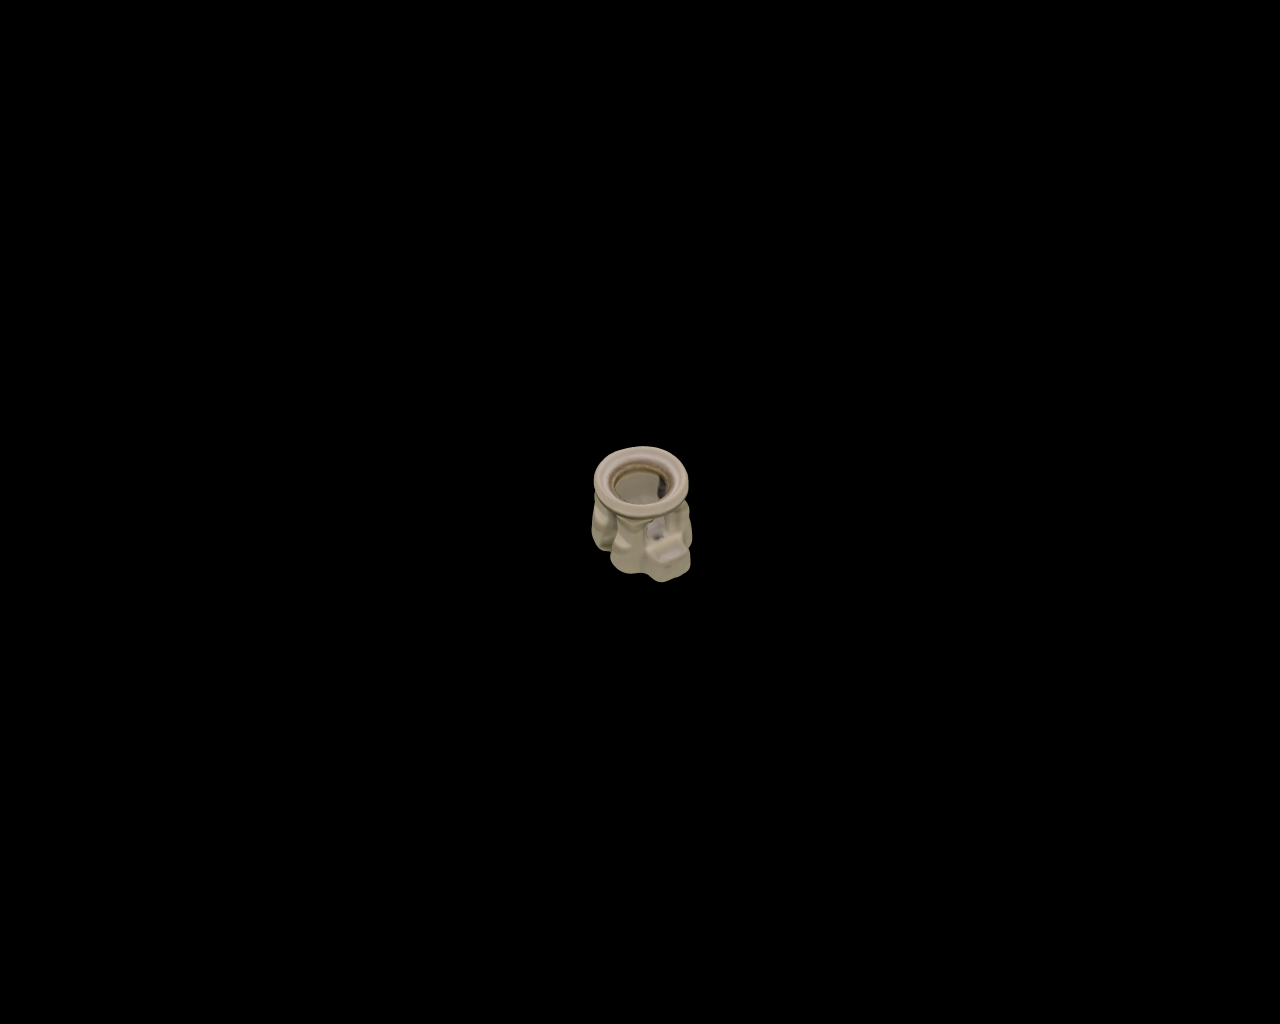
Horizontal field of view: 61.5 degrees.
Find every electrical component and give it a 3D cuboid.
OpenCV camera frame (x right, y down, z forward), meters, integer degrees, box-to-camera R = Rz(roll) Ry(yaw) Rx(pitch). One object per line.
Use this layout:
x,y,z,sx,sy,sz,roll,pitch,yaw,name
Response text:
0.001,-0.003,0.650,0.058,0.056,0.078,-24,50,-22,electrical component
